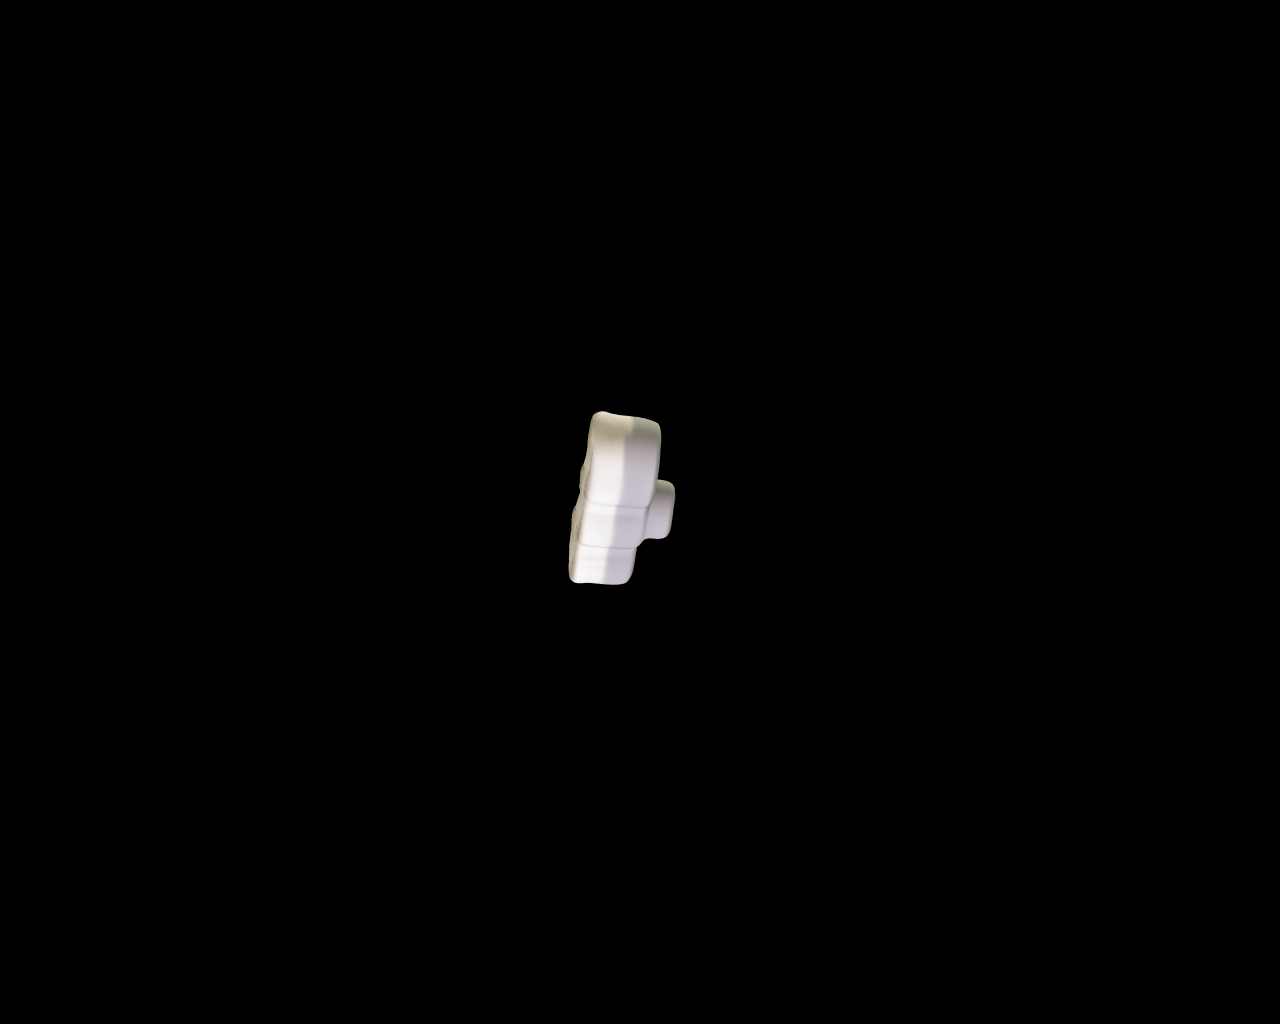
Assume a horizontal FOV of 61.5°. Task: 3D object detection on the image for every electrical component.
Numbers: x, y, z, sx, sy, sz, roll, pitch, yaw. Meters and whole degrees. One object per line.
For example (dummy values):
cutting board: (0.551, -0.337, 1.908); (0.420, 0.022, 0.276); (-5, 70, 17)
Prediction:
electrical component: (0.001, -0.003, 0.650); (0.074, 0.052, 0.138); (5, -36, -8)
